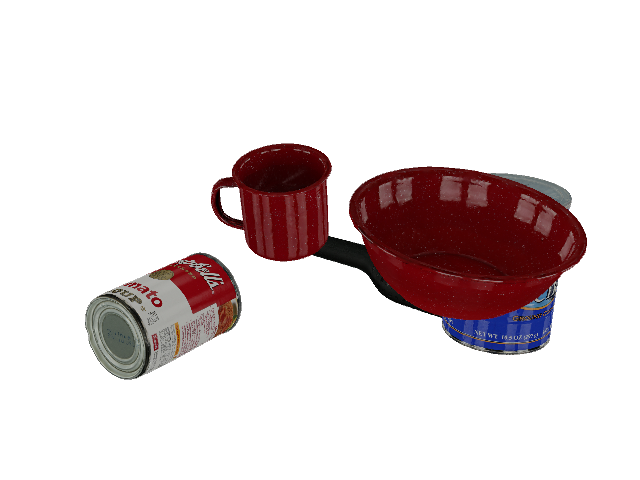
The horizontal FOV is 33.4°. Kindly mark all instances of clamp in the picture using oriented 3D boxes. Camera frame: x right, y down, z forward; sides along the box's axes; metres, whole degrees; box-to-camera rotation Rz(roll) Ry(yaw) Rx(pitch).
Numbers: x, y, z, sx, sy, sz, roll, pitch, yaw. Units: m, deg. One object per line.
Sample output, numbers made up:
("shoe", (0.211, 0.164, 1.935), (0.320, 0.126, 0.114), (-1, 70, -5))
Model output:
("clamp", (0.070, 0.023, 1.236), (0.164, 0.036, 0.210), (-20, 50, -38))

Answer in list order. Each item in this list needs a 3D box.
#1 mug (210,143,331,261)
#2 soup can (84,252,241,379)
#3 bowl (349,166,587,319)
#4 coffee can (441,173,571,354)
("mug", (-0.046, -0.034, 1.014), (0.117, 0.081, 0.093), (0, 35, 4))
("soup can", (-0.119, 0.056, 0.810), (0.069, 0.068, 0.102), (0, 17, 40))
("bowl", (0.097, 0.007, 0.734), (0.162, 0.055, 0.162), (5, 29, -3))
("coffee can", (0.170, 0.020, 0.984), (0.103, 0.140, 0.103), (3, 21, -1))
